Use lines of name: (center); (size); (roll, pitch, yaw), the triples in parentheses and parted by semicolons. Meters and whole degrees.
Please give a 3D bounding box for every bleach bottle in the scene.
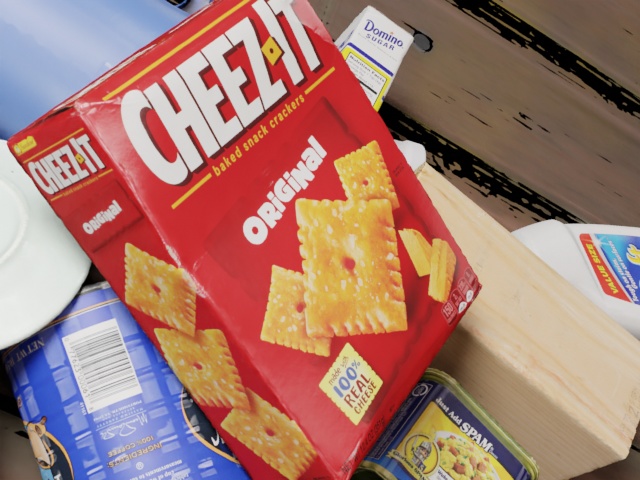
bleach bottle: (0.227, 0.040, 0.799); (0.250, 0.068, 0.102); (5, 65, -25)

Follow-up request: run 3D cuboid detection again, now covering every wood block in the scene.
wood block: (0.108, 0.059, 0.701); (0.206, 0.091, 0.090); (39, 53, -7)

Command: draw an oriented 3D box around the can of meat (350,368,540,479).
can of meat: (0.073, 0.146, 0.660); (0.102, 0.058, 0.083); (45, 55, -3)

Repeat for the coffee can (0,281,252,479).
coffee can: (-0.097, 0.101, 0.555); (0.102, 0.103, 0.140); (-14, 74, -34)

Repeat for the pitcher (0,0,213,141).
pitcher: (-0.187, -0.140, 0.607); (0.242, 0.145, 0.149); (34, 32, -8)

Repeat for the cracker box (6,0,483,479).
cracker box: (-0.023, -0.008, 0.534); (0.213, 0.072, 0.164); (57, 47, -15)

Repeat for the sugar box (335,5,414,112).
sugar box: (-0.004, -0.065, 0.697); (0.048, 0.093, 0.176); (32, 54, -13)
